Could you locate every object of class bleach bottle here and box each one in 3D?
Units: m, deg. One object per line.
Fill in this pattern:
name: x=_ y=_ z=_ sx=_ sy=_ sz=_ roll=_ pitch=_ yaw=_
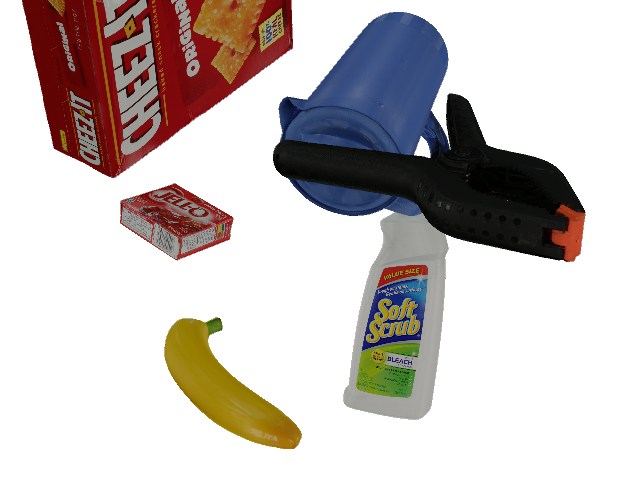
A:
bleach bottle: x=0.086 y=0.067 z=1.182 sx=0.103 sy=0.251 sz=0.068 roll=9 pitch=14 yaw=19

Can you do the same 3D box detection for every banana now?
banana: x=-0.081 y=0.107 z=0.850 sx=0.069 sy=0.037 sz=0.198 roll=-9 pitch=28 yaw=-21

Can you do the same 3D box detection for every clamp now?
clamp: x=0.078 y=-0.039 z=0.679 sx=0.164 sy=0.036 sz=0.210 roll=-16 pitch=32 yaw=-23

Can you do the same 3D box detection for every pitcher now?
pitcher: x=0.066 y=-0.140 z=1.149 sx=0.145 sy=0.149 sz=0.242 roll=3 pitch=38 yaw=23

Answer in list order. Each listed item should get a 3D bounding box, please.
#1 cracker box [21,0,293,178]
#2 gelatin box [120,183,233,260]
cracker box: x=-0.108 y=-0.170 z=0.779 sx=0.072 sy=0.164 sz=0.213 roll=26 pitch=49 yaw=25
gelatin box: x=-0.144 y=-0.021 z=1.059 sx=0.089 sy=0.030 sz=0.073 roll=30 pitch=35 yaw=31
